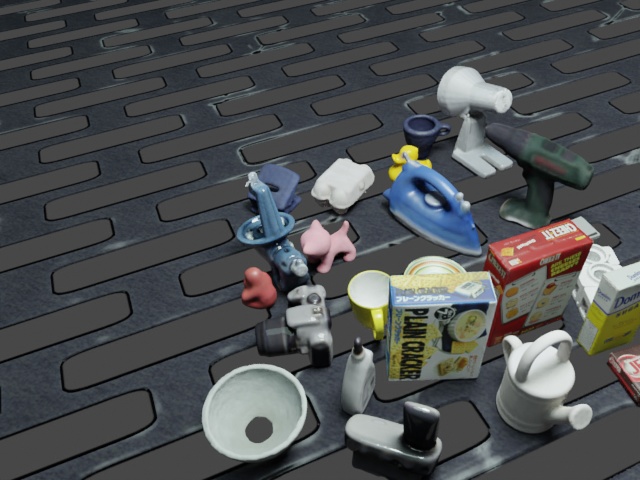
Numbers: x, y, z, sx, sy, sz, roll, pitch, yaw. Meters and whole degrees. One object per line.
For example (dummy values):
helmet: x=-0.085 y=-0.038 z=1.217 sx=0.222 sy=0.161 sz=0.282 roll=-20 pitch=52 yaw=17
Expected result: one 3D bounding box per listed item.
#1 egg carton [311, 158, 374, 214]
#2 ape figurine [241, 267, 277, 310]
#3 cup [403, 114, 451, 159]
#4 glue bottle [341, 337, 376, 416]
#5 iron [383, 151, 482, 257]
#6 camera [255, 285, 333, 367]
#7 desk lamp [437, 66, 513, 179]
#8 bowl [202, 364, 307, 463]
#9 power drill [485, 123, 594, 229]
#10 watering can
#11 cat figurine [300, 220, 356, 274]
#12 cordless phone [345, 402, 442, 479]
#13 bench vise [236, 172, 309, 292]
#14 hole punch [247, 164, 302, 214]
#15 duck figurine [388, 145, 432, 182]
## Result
egg carton: x=0.056 y=-0.128 z=1.341 sx=0.107 sy=0.069 sz=0.150 roll=22 pitch=50 yaw=24
ape figurine: x=-0.123 y=0.088 z=1.117 sx=0.076 sy=0.092 sz=0.078 roll=33 pitch=55 yaw=32
cup: x=0.265 y=-0.254 z=1.437 sx=0.117 sy=0.095 sz=0.091 roll=1 pitch=45 yaw=5
glue bottle: x=0.063 y=0.210 z=0.922 sx=0.037 sy=0.173 sz=0.078 roll=18 pitch=48 yaw=21
iron: x=0.255 y=-0.083 z=1.230 sx=0.119 sy=0.142 sz=0.257 roll=-31 pitch=50 yaw=-25
camera: x=-0.049 y=0.153 z=1.040 sx=0.137 sy=0.101 sz=0.143 roll=-7 pitch=45 yaw=-4
desk lamp: x=0.381 y=-0.293 z=1.384 sx=0.118 sy=0.214 sz=0.202 roll=-26 pitch=49 yaw=-21
bowl: x=-0.101 y=0.289 z=0.923 sx=0.167 sy=0.075 sz=0.167 roll=-2 pitch=44 yaw=2
power drill: x=0.448 y=-0.131 z=1.218 sx=0.229 sy=0.209 sz=0.076 roll=22 pitch=50 yaw=24
watering can: x=0.345 y=0.214 z=0.884 sx=0.101 sy=0.194 sz=0.172 roll=-36 pitch=53 yaw=-29
cat figurine: x=0.011 y=0.004 z=1.175 sx=0.128 sy=0.118 sz=0.067 roll=-27 pitch=49 yaw=-22
cordless phone: x=0.109 y=0.275 z=0.844 sx=0.147 sy=0.185 sz=0.094 roll=10 pitch=46 yaw=14
bench vise: x=-0.083 y=-0.021 z=1.134 sx=0.206 sy=0.220 sz=0.122 roll=28 pitch=53 yaw=28
hole punch: x=-0.104 y=-0.109 z=1.317 sx=0.108 sy=0.091 sz=0.101 roll=20 pitch=49 yaw=23
duck figurine: x=0.218 y=-0.188 z=1.379 sx=0.104 sy=0.086 sz=0.077 roll=-4 pitch=44 yaw=0
